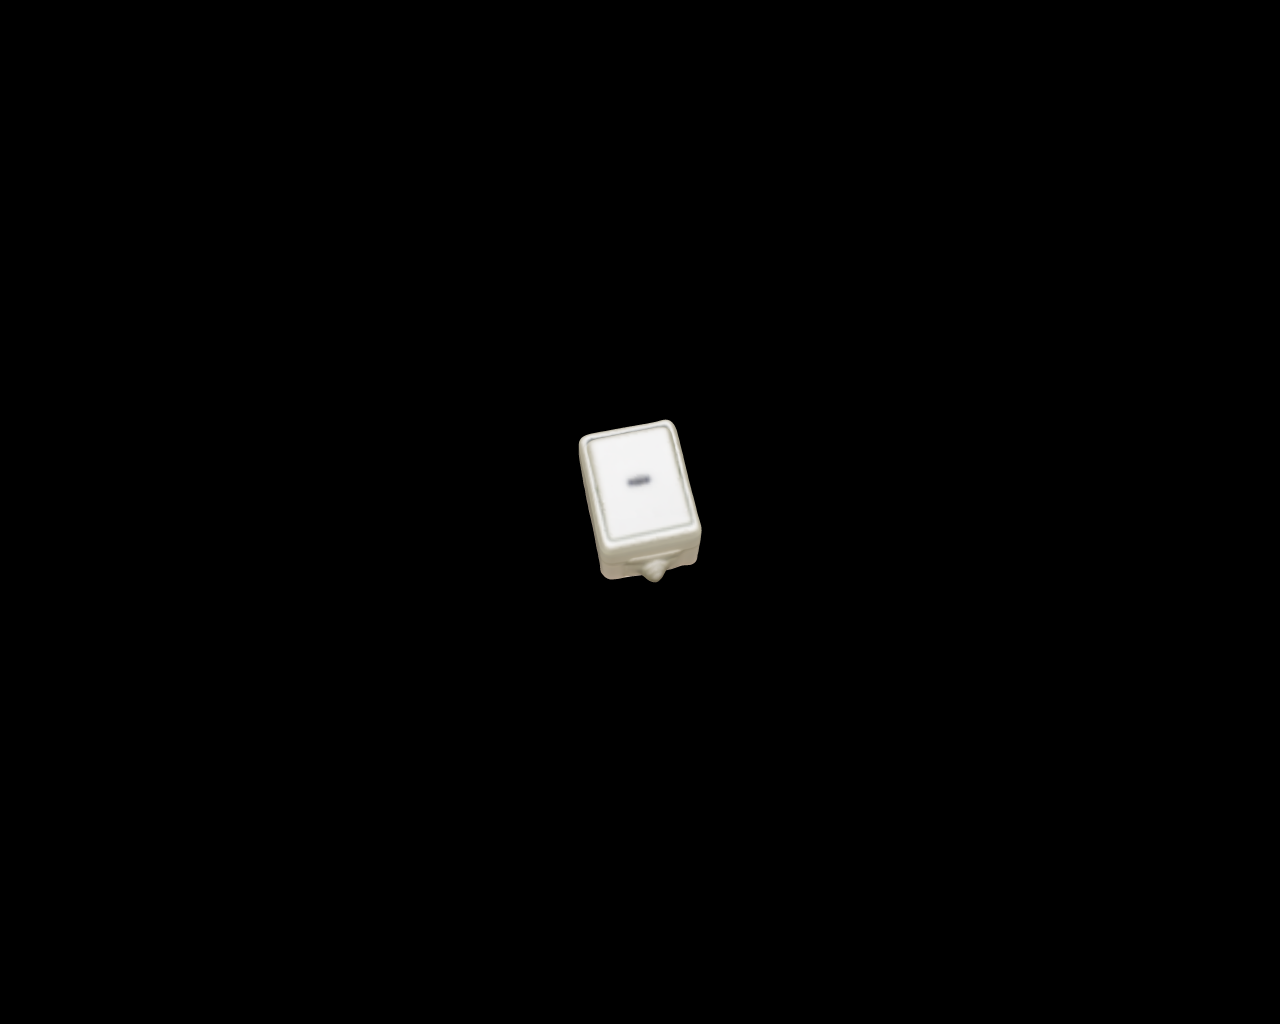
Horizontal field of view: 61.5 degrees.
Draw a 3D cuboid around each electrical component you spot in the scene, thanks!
[{"bbox_3d":[0.001,-0.003,0.650,0.062,0.096,0.061,-11,-24,-5],"label":"electrical component"}]
